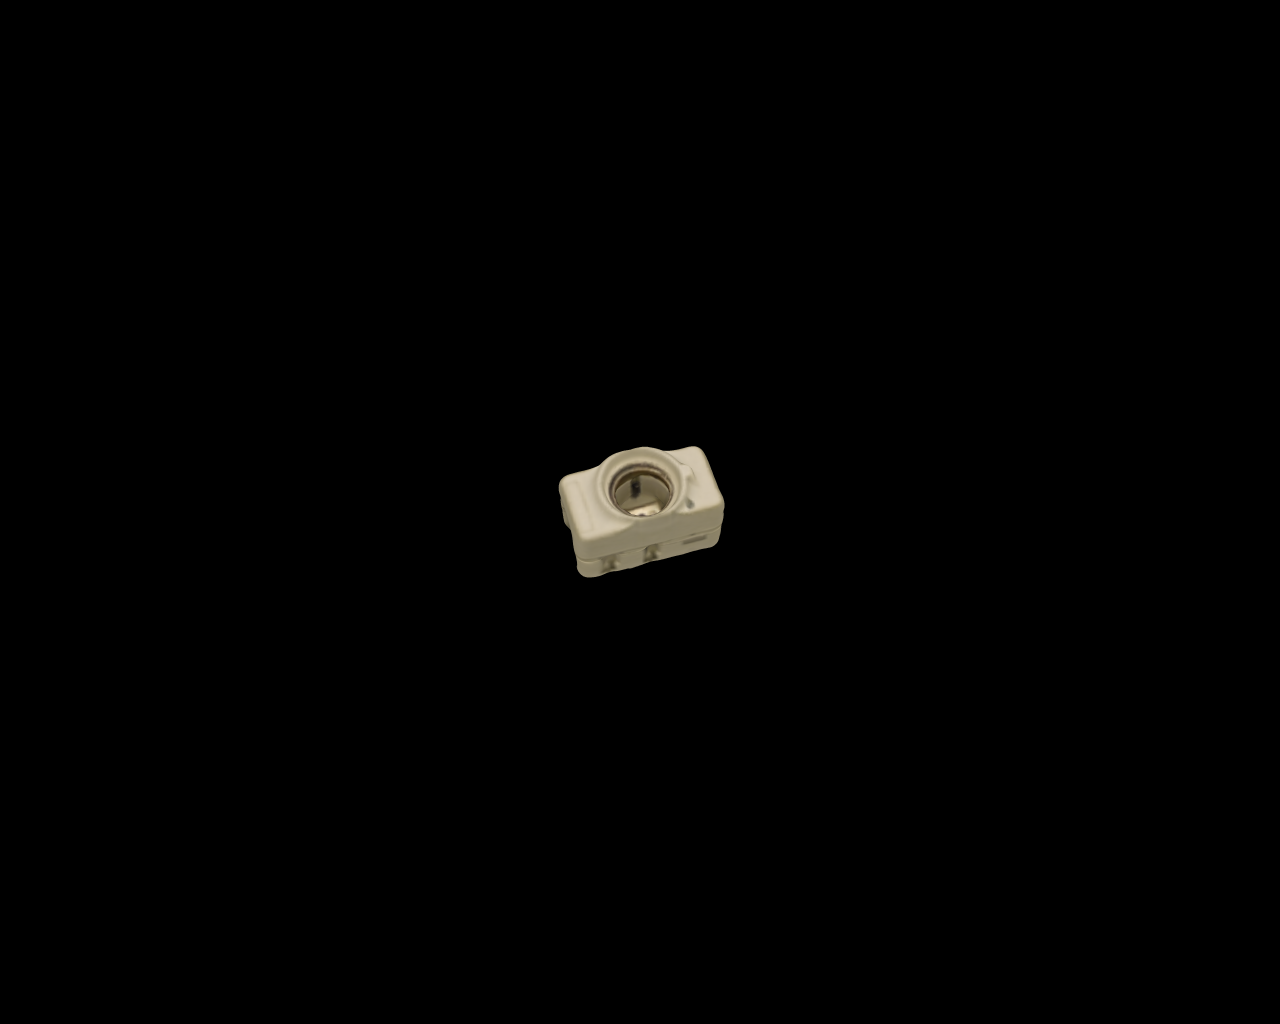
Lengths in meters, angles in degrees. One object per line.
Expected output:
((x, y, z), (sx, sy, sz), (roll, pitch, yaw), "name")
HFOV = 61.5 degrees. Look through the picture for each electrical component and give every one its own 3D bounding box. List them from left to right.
((0.001, -0.003, 0.650), (0.089, 0.050, 0.055), (-14, -32, -9), "electrical component")
